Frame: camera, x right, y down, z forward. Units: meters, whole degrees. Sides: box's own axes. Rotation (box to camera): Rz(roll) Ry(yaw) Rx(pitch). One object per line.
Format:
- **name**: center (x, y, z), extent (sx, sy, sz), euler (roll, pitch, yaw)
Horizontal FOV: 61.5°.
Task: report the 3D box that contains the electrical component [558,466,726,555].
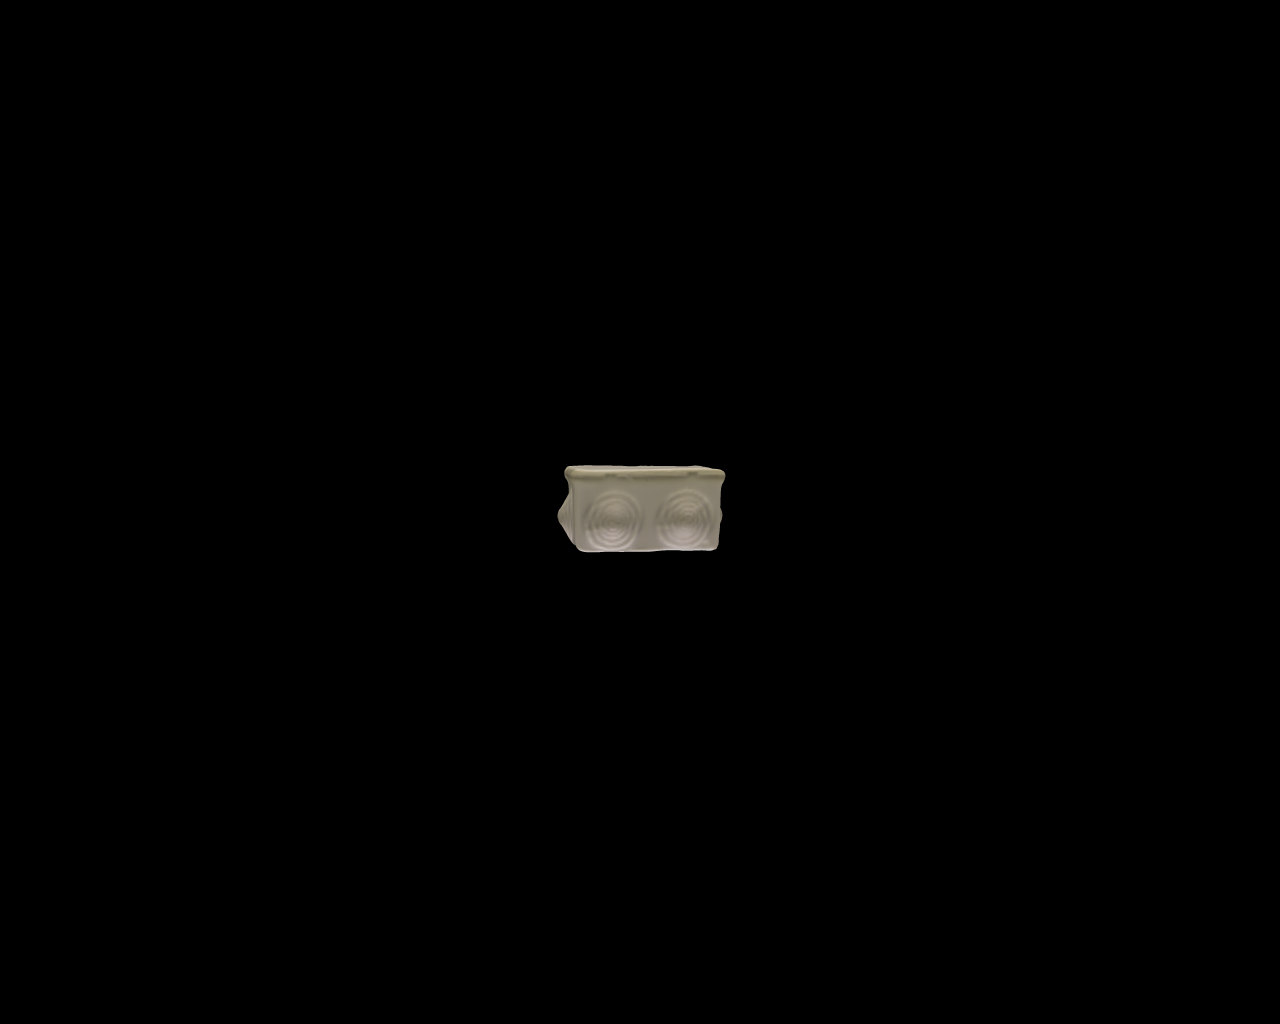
- **electrical component**: center (0.001, -0.003, 0.650), extent (0.100, 0.048, 0.100), euler (0, 4, -7)
